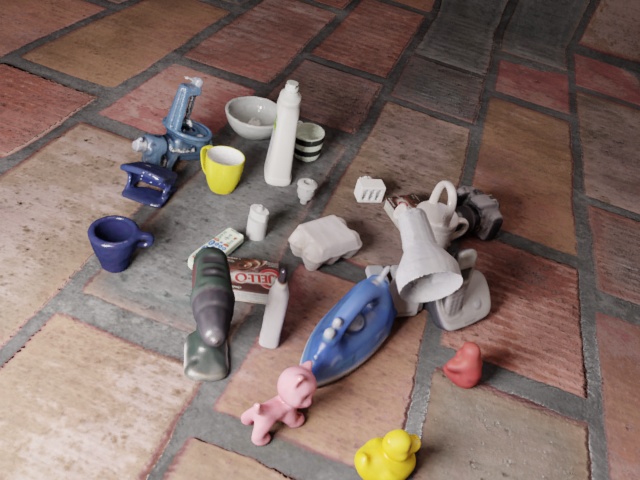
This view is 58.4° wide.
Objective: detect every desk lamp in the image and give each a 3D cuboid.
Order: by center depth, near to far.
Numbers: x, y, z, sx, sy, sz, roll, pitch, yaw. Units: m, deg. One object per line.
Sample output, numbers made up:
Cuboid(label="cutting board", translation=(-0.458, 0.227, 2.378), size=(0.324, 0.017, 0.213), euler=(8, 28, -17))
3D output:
Cuboid(label="desk lamp", translation=(0.177, 0.057, 1.121), size=(0.118, 0.213, 0.203), euler=(0, 42, -17))

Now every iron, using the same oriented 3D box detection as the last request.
Cuboid(label="iron", translation=(0.051, 0.151, 1.030), size=(0.118, 0.141, 0.259), euler=(31, 43, 19))

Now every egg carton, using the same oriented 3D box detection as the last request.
Cuboid(label="egg carton", translation=(0.011, 0.004, 1.242), size=(0.151, 0.069, 0.107), euler=(-20, 51, -34))

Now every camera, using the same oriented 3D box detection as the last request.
Cuboid(label="camera", translation=(0.363, -0.071, 1.415), size=(0.137, 0.101, 0.142), euler=(-11, 46, -28))

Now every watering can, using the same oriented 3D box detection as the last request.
Cuboid(label="watering can", translation=(0.250, -0.043, 1.275), size=(0.173, 0.194, 0.100), euler=(-12, 47, -29))

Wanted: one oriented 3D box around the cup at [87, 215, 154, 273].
Cuboid(label="cup", translation=(-0.375, 0.016, 1.087), size=(0.118, 0.095, 0.091), euler=(5, 41, -12))

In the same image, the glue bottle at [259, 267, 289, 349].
Cuboid(label="glue bottle", translation=(-0.076, 0.111, 1.010), size=(0.037, 0.173, 0.078), euler=(11, 40, -5))

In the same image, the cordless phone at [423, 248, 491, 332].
Cuboid(label="cordless phone", translation=(0.296, 0.086, 1.147), size=(0.148, 0.185, 0.094), euler=(-17, 49, -32))

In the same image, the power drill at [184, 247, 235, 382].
Cuboid(label="power drill", translation=(-0.177, 0.132, 0.927), size=(0.076, 0.208, 0.229), euler=(2, 42, -15))

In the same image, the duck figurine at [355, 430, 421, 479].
Cuboid(label="duck figurine", translation=(0.109, 0.328, 0.886), size=(0.105, 0.086, 0.077), euler=(-3, 43, -21))

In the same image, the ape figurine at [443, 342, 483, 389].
Cuboid(label="ape figurine", translation=(0.270, 0.223, 1.053), size=(0.078, 0.092, 0.076), euler=(-1, 43, -19))

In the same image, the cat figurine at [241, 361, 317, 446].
Cuboid(label="cat figurine", translation=(-0.056, 0.248, 0.902), size=(0.128, 0.118, 0.067), euler=(-20, 51, -34))

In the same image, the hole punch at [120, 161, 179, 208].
Cuboid(label="hole punch", translation=(-0.378, -0.140, 1.269), size=(0.108, 0.091, 0.101), euler=(19, 40, 4))

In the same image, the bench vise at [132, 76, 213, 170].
Cuboid(label="bench vise", translation=(-0.326, -0.259, 1.322), size=(0.121, 0.220, 0.208), euler=(25, 41, 12))

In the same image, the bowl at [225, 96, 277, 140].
Cuboid(label="bowl", translation=(-0.177, -0.319, 1.551), size=(0.167, 0.075, 0.167), euler=(9, 40, -7))
